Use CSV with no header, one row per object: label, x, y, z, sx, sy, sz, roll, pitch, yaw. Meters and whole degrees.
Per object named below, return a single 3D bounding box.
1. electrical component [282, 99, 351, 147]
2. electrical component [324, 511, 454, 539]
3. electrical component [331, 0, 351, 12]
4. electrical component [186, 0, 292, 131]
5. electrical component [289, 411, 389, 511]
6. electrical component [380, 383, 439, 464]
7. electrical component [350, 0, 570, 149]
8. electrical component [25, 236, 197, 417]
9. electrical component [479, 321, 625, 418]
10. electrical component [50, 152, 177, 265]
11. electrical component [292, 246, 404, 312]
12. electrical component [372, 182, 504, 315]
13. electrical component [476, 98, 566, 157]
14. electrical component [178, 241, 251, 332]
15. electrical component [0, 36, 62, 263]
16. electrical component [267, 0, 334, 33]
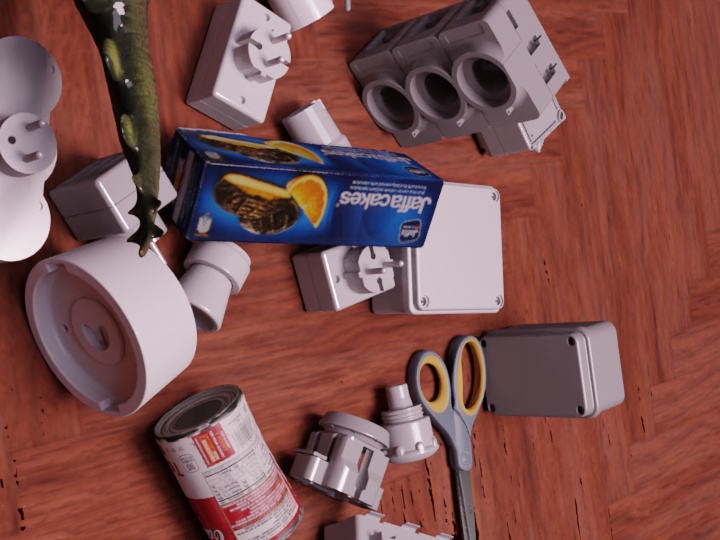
electrical component,-0.034,-0.104,0.832,0.040,0.040,0.046,-41,107,-36
electrical component,0.028,0.235,0.840,0.121,0.079,0.063,26,48,-37
electrical component,-0.018,-0.246,0.855,0.077,0.043,0.079,2,84,-42
electrical component,-0.076,-0.152,0.774,0.047,0.076,0.083,27,69,-37
electrical component,-0.011,0.143,0.820,0.078,0.058,0.057,33,68,-35
electrical component,0.036,0.124,0.872,0.048,0.048,0.062,-9,86,-42
electrical component,0.075,-0.156,0.858,0.089,0.150,0.061,55,54,-24
electrical component,-0.150,0.030,0.675,0.060,0.108,0.108,-35,109,-44
electrical component,0.166,0.087,0.945,0.057,0.113,0.078,-11,93,-45
electrical component,-0.152,-0.034,0.703,0.047,0.066,0.076,-43,114,-35
electrical component,0.000,0.000,0.828,0.066,0.077,0.047,-22,101,-41
electrical component,0.064,-0.017,0.900,0.109,0.056,0.108,1,86,-42
electrical component,0.135,-0.146,0.971,0.062,0.061,0.096,-43,114,-35
electrical component,-0.107,0.009,0.754,0.045,0.045,0.055,43,58,-31
electrical component,-0.208,-0.074,0.651,0.052,0.074,0.138,9,80,-41
electrical component,-0.058,-0.226,0.818,0.043,0.043,0.081,-44,115,-35
